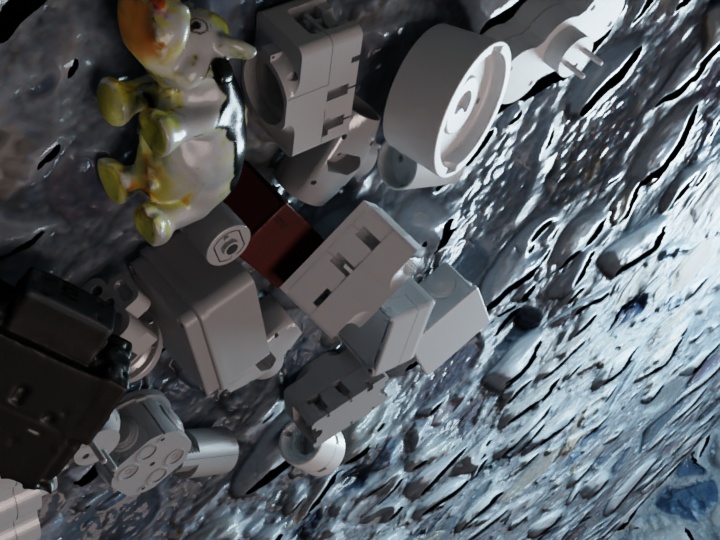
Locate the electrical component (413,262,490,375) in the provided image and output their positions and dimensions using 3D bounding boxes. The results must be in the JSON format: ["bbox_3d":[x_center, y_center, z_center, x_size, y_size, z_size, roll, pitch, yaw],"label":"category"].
[{"bbox_3d":[0.077,0.048,1.081,0.100,0.048,0.099,-40,151,-5],"label":"electrical component"}]

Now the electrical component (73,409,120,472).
[{"bbox_3d":[-0.201,0.115,0.784,0.043,0.079,0.077,-39,151,-8],"label":"electrical component"}]

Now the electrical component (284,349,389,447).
[{"bbox_3d":[-0.025,0.117,1.037,0.089,0.055,0.050,-31,149,-21],"label":"electrical component"}]

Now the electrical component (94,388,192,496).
[{"bbox_3d":[-0.181,0.139,0.873,0.080,0.051,0.080,-31,149,-21],"label":"electrical component"}]

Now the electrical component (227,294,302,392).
[{"bbox_3d":[-0.087,0.068,0.904,0.077,0.043,0.079,-40,151,-7],"label":"electrical component"}]

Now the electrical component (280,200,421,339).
[{"bbox_3d":[0.000,0.000,0.840,0.089,0.062,0.150,-46,179,5],"label":"electrical component"}]

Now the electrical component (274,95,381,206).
[{"bbox_3d":[-0.013,-0.088,0.788,0.079,0.043,0.077,4,127,-54],"label":"electrical component"}]

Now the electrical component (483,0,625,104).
[{"bbox_3d":[0.159,-0.179,0.854,0.138,0.073,0.052,-37,151,-11],"label":"electrical component"}]

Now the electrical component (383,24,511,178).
[{"bbox_3d":[0.059,-0.130,0.797,0.108,0.060,0.108,-49,156,-30],"label":"electrical component"}]

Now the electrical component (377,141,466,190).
[{"bbox_3d":[0.057,-0.089,0.876,0.081,0.043,0.043,-10,138,-45],"label":"electrical component"}]

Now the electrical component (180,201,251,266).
[{"bbox_3d":[-0.104,-0.034,0.722,0.044,0.065,0.044,-31,149,-21],"label":"electrical component"}]

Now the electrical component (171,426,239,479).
[{"bbox_3d":[-0.150,0.162,0.951,0.081,0.043,0.043,6,125,-55],"label":"electrical component"}]

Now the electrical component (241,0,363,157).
[{"bbox_3d":[-0.040,-0.125,0.698,0.056,0.050,0.089,-27,148,-28],"label":"electrical component"}]

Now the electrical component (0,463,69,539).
[{"bbox_3d":[-0.251,0.155,0.803,0.074,0.052,0.138,-22,145,-34],"label":"electrical component"}]

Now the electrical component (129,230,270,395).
[{"bbox_3d":[-0.115,0.029,0.780,0.057,0.078,0.113,-36,151,-20],"label":"electrical component"}]

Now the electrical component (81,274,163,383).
[{"bbox_3d":[-0.174,0.046,0.750,0.078,0.058,0.057,-42,149,-2],"label":"electrical component"}]

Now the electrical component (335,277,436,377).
[{"bbox_3d":[0.023,0.049,1.000,0.061,0.061,0.096,-21,145,-35],"label":"electrical component"}]

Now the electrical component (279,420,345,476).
[{"bbox_3d":[-0.050,0.177,1.090,0.055,0.055,0.047,-46,148,4],"label":"electrical component"}]
